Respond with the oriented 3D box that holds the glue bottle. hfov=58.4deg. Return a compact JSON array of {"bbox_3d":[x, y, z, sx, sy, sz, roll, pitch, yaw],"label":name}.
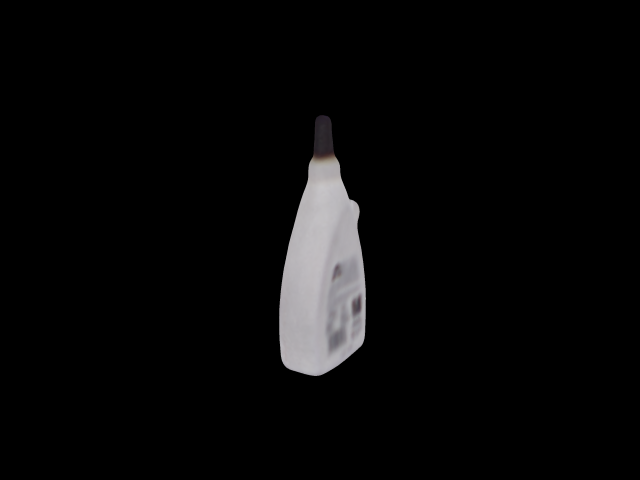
[{"bbox_3d":[0.004,0.001,0.400,0.037,0.173,0.078,8,15,31],"label":"glue bottle"}]
